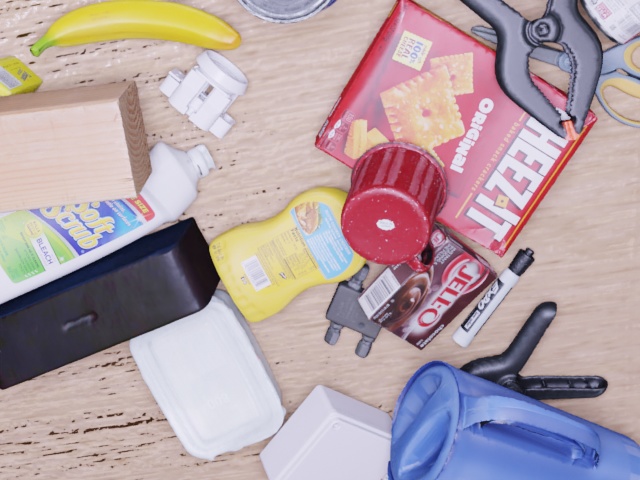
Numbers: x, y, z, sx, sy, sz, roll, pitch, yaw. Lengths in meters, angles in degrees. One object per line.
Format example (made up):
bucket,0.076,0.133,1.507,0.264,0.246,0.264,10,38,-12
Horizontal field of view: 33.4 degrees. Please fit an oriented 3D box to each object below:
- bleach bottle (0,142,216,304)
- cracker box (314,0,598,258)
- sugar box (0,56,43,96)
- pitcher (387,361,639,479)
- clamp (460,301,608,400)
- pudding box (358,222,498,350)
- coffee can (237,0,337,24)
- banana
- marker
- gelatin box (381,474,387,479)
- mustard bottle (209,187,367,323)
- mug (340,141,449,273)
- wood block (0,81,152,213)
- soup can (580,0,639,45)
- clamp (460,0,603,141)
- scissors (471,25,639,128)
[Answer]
bleach bottle,-0.224,-0.035,1.044,0.250,0.068,0.102,-27,107,-8
cracker box,0.125,-0.107,1.011,0.213,0.072,0.164,31,106,-4
sugar box,-0.353,-0.099,1.050,0.048,0.093,0.176,39,106,-6
pitcher,0.200,0.210,1.030,0.242,0.149,0.145,20,103,-19
clamp,0.204,0.149,1.091,0.172,0.039,0.120,-39,101,21
pudding box,0.106,0.046,1.050,0.114,0.039,0.089,-45,131,15
coffee can,-0.024,-0.249,0.951,0.103,0.140,0.103,1,105,5
banana,-0.173,-0.201,1.021,0.198,0.069,0.037,-4,148,1
marker,0.176,0.057,1.078,0.020,0.020,0.121,35,105,-4
gelatin box,0.113,0.235,1.127,0.073,0.030,0.089,36,106,-6
mustard bottle,-0.007,0.001,1.060,0.192,0.058,0.096,-26,96,12
mug,0.071,-0.021,0.967,0.093,0.081,0.117,-19,113,25
wood block,-0.265,-0.080,0.956,0.206,0.090,0.091,-6,109,3
soup can,0.290,-0.230,0.949,0.068,0.068,0.102,47,123,-8
clamp,0.201,-0.193,0.937,0.164,0.036,0.210,-24,96,9
scissors,0.252,-0.181,1.008,0.201,0.016,0.096,34,104,-4
